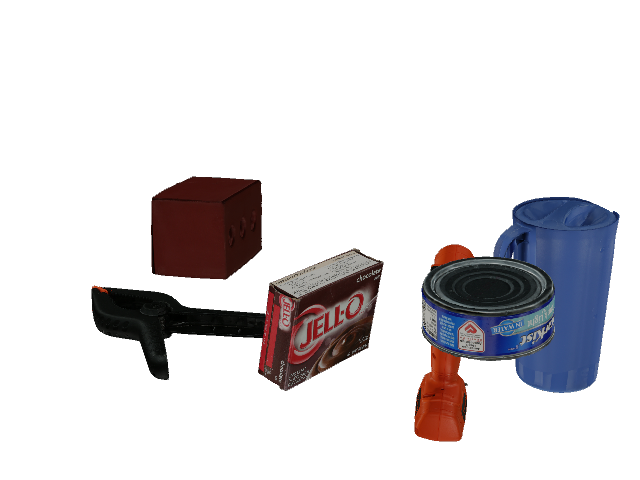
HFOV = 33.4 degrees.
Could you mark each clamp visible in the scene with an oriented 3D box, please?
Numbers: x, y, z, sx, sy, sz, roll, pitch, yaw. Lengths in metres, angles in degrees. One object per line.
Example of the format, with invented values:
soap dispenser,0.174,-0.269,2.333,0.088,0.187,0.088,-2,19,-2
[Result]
clamp,-0.172,0.087,1.100,0.210,0.036,0.164,13,19,31

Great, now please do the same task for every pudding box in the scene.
pudding box,0.001,0.065,0.908,0.039,0.090,0.113,28,33,31

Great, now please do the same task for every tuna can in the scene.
tuna can,0.108,0.042,0.686,0.086,0.034,0.086,-3,23,1

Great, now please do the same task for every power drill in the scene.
power drill,0.135,0.117,1.140,0.057,0.188,0.184,8,25,9

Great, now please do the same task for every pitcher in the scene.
pitcher,0.305,0.074,1.395,0.149,0.243,0.144,4,21,15

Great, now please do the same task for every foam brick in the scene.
foam brick,-0.075,-0.010,0.714,0.051,0.053,0.078,5,16,14
